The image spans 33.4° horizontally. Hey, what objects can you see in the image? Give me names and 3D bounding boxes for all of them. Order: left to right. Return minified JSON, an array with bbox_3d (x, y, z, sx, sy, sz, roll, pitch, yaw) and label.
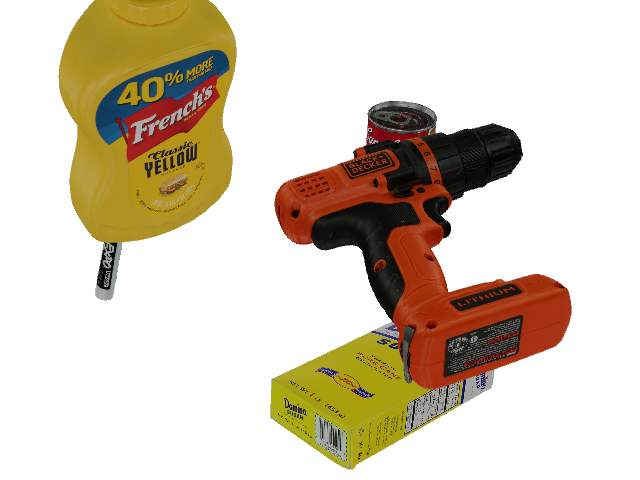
[{"bbox_3d":[-0.208,0.009,1.063,0.020,0.121,0.020,12,36,-9],"label":"marker"},{"bbox_3d":[-0.092,-0.082,0.576,0.096,0.058,0.192,-23,-31,-23],"label":"mustard bottle"},{"bbox_3d":[0.054,0.117,0.878,0.175,0.048,0.093,-24,38,-38],"label":"sugar box"},{"bbox_3d":[0.077,-0.079,1.067,0.068,0.102,0.068,2,32,-2],"label":"soup can"},{"bbox_3d":[0.083,0.000,0.697,0.184,0.057,0.188,-19,43,-13],"label":"power drill"}]
